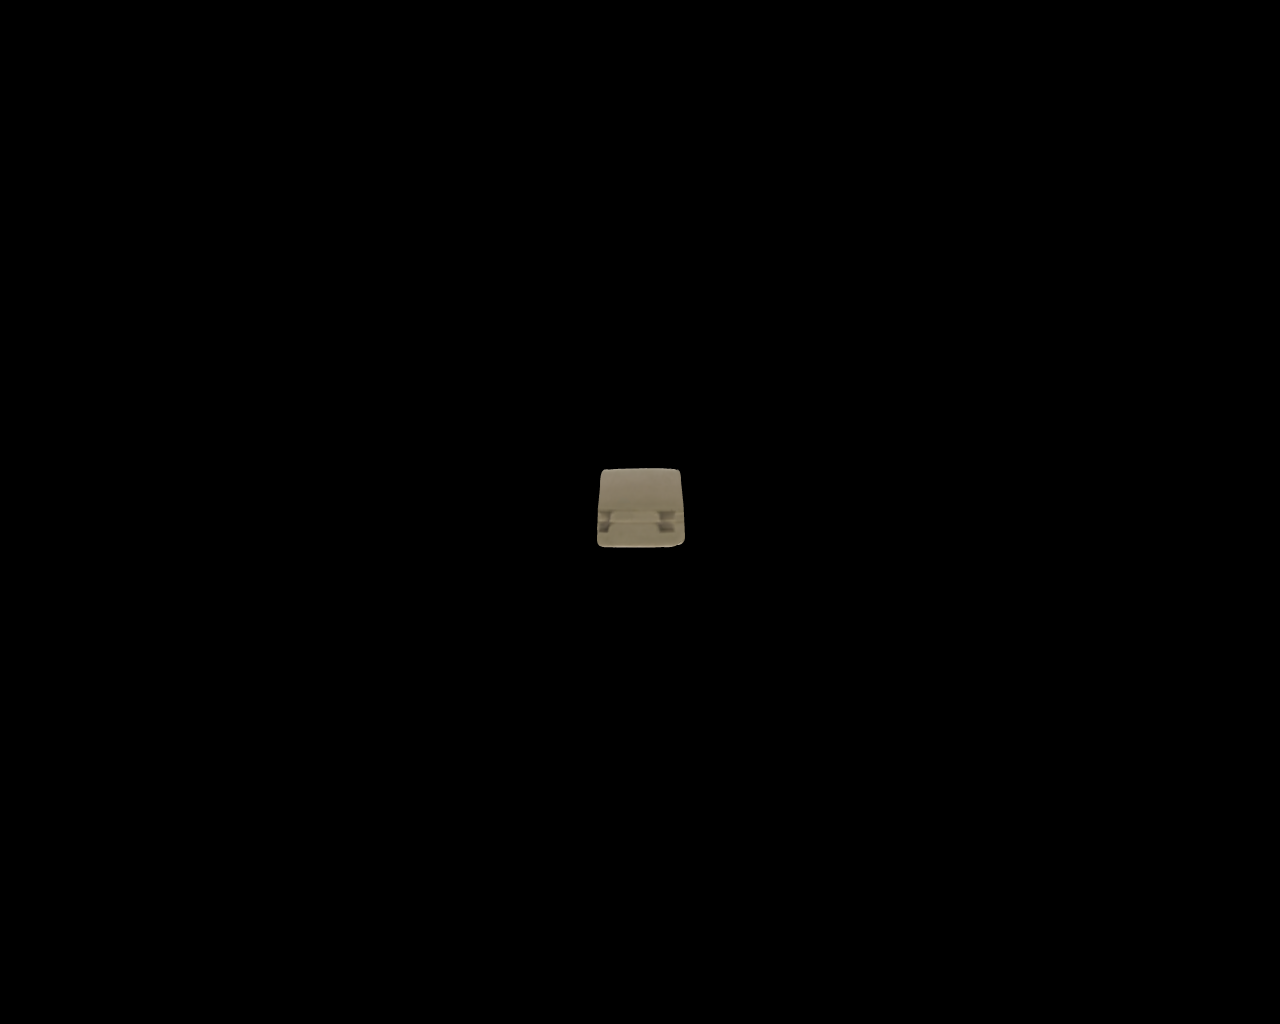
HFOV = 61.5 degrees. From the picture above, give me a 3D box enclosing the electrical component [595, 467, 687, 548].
[{"bbox_3d":[0.001,-0.003,0.650,0.055,0.047,0.055,0,0,0],"label":"electrical component"}]
